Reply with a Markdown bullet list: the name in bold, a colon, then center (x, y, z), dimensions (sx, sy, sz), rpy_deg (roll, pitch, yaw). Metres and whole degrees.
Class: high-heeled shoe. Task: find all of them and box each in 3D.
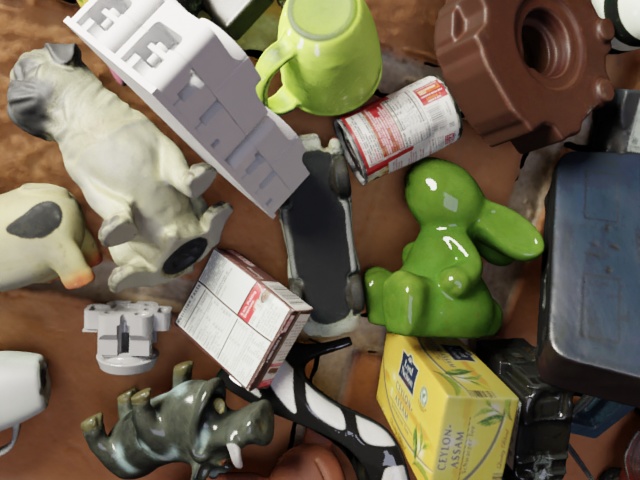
- **high-heeled shoe**: center (-0.002, 0.206, 0.524), dimensions (0.145, 0.086, 0.249), rpy_deg (-19, 76, -7)

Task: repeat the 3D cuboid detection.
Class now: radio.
- **radio**: center (0.271, 0.027, 0.483), dimensions (0.131, 0.073, 0.229), rpy_deg (8, 58, 16)

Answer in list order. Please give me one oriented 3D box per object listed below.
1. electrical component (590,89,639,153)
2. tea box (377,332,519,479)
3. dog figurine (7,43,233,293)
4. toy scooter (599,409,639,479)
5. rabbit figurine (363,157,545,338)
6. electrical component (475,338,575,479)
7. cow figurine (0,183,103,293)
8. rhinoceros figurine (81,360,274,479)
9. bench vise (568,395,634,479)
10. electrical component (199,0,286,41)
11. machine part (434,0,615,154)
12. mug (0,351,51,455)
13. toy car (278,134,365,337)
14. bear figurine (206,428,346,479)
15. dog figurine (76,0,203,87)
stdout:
- **electrical component**: center (0.321, -0.131, 0.543), dimensions (0.075, 0.048, 0.119), rpy_deg (3, 102, -9)
- **tea box**: center (0.111, 0.151, 0.515), dimensions (0.068, 0.170, 0.098), rpy_deg (5, 100, -9)
- **dog figurine**: center (-0.182, -0.062, 0.481), dimensions (0.121, 0.172, 0.191), rpy_deg (-32, 68, -30)
- **toy scooter**: center (0.399, 0.256, 0.596), dimensions (0.075, 0.135, 0.183), rpy_deg (25, 97, -11)
- **rabbit figurine**: center (0.127, 0.005, 0.515), dimensions (0.159, 0.121, 0.170), rpy_deg (4, 87, -2)
- **electrical component**: center (0.196, 0.166, 0.547), dimensions (0.058, 0.134, 0.114), rpy_deg (2, 104, -9)
- **cow figurine**: center (-0.307, -0.003, 0.468), dimensions (0.195, 0.085, 0.127), rpy_deg (-13, 107, -4)
- **rhinoceros figurine**: center (-0.133, 0.180, 0.504), dimensions (0.190, 0.073, 0.112), rpy_deg (-21, 92, 22)
- **bench vise**: center (0.342, 0.141, 0.578), dimensions (0.223, 0.129, 0.240), rpy_deg (16, 121, -20)
- **electrical component**: center (-0.075, -0.207, 0.476), dimensions (0.078, 0.045, 0.102), rpy_deg (39, 93, 15)
- **machine part**: center (0.188, -0.169, 0.482), dimensions (0.179, 0.056, 0.179), rpy_deg (2, 86, -26)
- **mug**: center (-0.313, 0.155, 0.505), dimensions (0.107, 0.081, 0.109), rpy_deg (-10, 99, -15)
- **toy car**: center (-0.001, -0.002, 0.525), dimensions (0.074, 0.056, 0.201), rpy_deg (-8, 102, 1)
- **bear figurine**: center (-0.064, 0.280, 0.563), dimensions (0.196, 0.132, 0.120), rpy_deg (-19, 69, -33)
- **dog figurine**: center (-0.200, -0.224, 0.419), dimensions (0.192, 0.108, 0.219), rpy_deg (-14, 104, -3)
